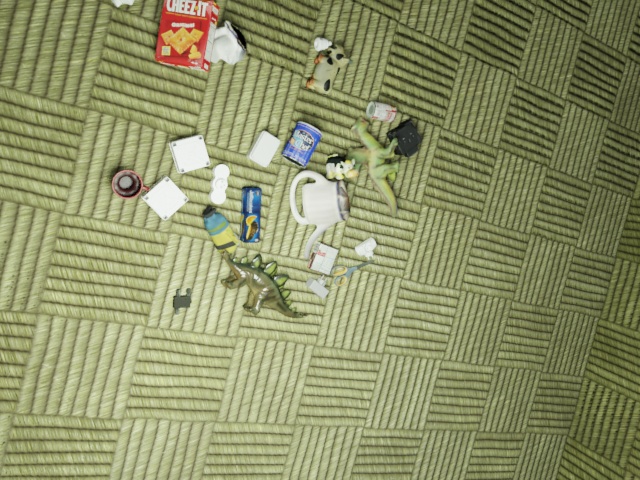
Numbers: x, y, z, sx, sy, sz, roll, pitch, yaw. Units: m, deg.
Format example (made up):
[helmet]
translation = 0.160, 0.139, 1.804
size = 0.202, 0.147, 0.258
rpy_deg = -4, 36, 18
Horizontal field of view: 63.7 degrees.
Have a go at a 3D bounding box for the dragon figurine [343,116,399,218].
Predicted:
[dragon figurine]
translation = 0.192, -0.282, 2.036
size = 0.243, 0.123, 0.408
rpy_deg = -3, 98, -7

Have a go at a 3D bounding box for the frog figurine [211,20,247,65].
[frog figurine]
translation = -0.331, -0.648, 1.734
size = 0.158, 0.125, 0.135
rpy_deg = -27, 121, 20

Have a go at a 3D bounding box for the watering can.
[watering can]
translation = 0.006, -0.097, 1.935
size = 0.224, 0.105, 0.343
rpy_deg = -5, 108, 12
